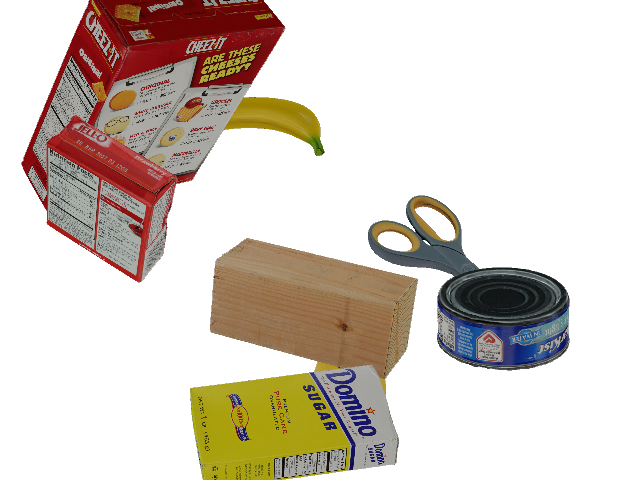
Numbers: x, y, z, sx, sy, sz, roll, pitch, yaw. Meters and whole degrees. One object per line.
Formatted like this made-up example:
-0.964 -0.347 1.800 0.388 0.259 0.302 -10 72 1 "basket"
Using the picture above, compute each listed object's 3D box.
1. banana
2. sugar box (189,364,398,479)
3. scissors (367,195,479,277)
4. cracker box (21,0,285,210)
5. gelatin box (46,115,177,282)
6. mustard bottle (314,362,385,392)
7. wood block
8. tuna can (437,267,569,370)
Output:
-0.081 -0.141 1.251 0.198 0.037 0.069 8 41 18 "banana"
-0.025 0.167 0.967 0.176 0.048 0.093 -9 43 -9 "sugar box"
0.109 0.030 0.935 0.096 0.016 0.202 -13 44 -12 "scissors"
-0.151 -0.125 0.927 0.163 0.072 0.214 -18 -25 -42 "cracker box"
-0.128 -0.024 0.645 0.073 0.030 0.089 31 -36 7 "gelatin box"
0.037 0.124 1.382 0.096 0.192 0.058 -2 18 -4 "mustard bottle"
-0.009 0.072 1.179 0.206 0.091 0.090 14 22 17 "wood block"
0.119 0.049 0.694 0.086 0.034 0.086 -3 23 1 "tuna can"
